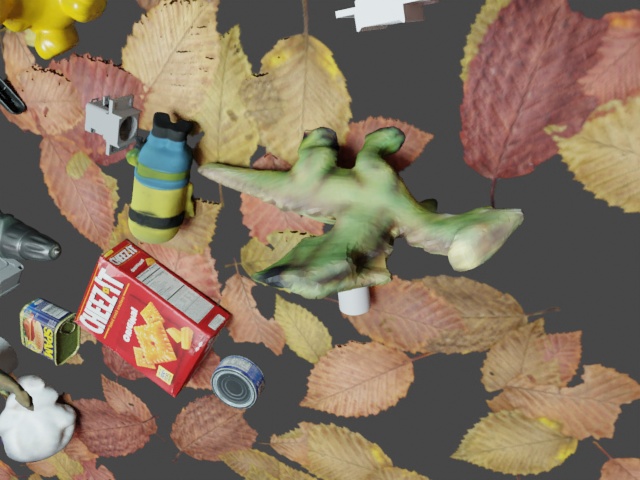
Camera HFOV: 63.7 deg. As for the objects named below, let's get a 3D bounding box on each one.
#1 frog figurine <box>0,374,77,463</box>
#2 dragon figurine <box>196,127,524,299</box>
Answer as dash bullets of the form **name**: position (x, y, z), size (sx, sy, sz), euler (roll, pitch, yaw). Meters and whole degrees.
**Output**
- **frog figurine**: position (-0.550, 0.346, 1.009), size (0.137, 0.125, 0.157), euler (10, 112, -22)
- **dragon figurine**: position (0.002, -0.028, 0.565), size (0.410, 0.248, 0.120), euler (1, 120, 17)
